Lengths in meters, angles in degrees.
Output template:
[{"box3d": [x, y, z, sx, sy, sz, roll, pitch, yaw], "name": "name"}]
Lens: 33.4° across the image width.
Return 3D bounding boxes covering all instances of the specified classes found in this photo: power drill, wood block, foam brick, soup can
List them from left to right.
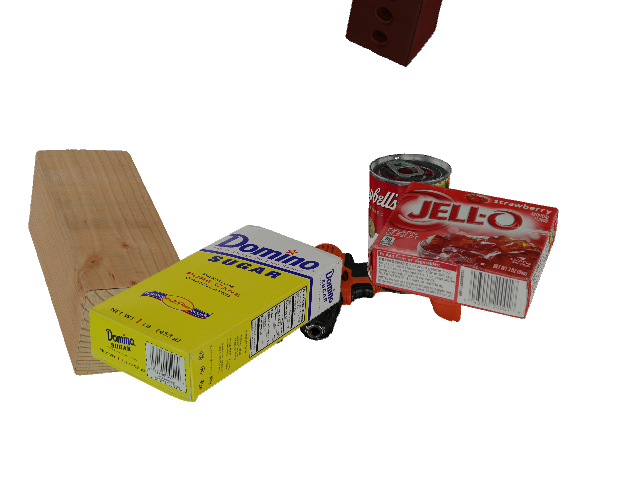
[{"box3d": [-0.190, 0.012, 0.938, 0.090, 0.091, 0.206, -2, 37, -27], "name": "wood block"}, {"box3d": [0.068, 0.058, 1.240, 0.187, 0.057, 0.184, 1, 28, 4], "name": "power drill"}, {"box3d": [0.056, -0.173, 0.755, 0.053, 0.051, 0.078, 27, -34, 12], "name": "foam brick"}, {"box3d": [0.074, -0.014, 0.900, 0.068, 0.102, 0.068, 0, 25, 0], "name": "soup can"}]

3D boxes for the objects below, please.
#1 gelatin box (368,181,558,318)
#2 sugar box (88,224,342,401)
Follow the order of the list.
[{"box3d": [0.080, 0.002, 0.592, 0.089, 0.030, 0.073, 13, 37, 18], "name": "gelatin box"}, {"box3d": [-0.070, 0.045, 0.766, 0.093, 0.048, 0.175, 20, 34, 29], "name": "sugar box"}]
